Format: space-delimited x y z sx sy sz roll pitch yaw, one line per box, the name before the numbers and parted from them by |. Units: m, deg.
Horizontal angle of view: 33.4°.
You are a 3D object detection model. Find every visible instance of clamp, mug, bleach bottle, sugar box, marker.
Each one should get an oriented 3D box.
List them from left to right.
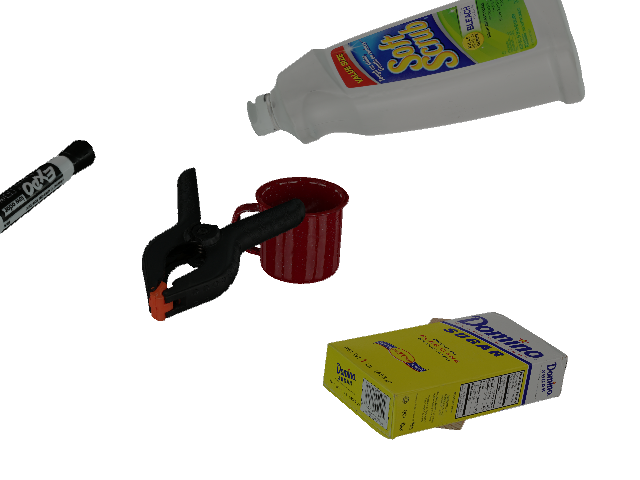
marker | -0.175 -0.032 0.656 0.020 0.020 0.121 0 28 24
clamp | -0.104 -0.002 0.896 0.120 0.039 0.171 19 41 26
mug | -0.032 -0.009 1.076 0.117 0.081 0.093 1 27 -2
bleach bottle | 0.066 -0.122 0.818 0.251 0.102 0.068 -15 -36 12
sugar box | 0.101 0.103 0.852 0.175 0.048 0.093 -10 27 -31

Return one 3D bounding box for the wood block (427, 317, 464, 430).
wood block | 0.184 0.191 1.565 0.091 0.090 0.205 3 17 18
